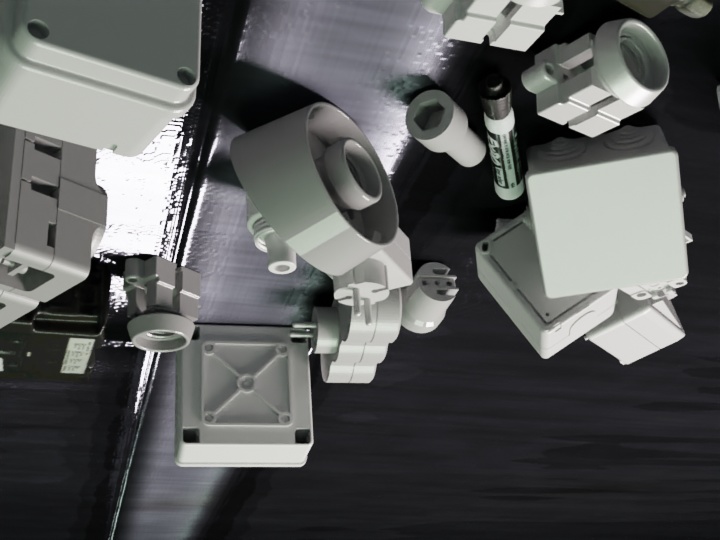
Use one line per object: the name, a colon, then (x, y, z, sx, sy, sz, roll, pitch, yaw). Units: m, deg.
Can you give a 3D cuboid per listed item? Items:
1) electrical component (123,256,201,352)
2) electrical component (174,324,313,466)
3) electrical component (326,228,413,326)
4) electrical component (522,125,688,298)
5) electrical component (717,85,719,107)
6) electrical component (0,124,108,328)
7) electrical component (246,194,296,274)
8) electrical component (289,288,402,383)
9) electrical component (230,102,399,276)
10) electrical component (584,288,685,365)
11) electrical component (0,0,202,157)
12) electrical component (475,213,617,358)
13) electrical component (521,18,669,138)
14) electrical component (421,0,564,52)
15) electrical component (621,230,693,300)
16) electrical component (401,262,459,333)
electrical component: (-0.145, 0.027, 0.785, 0.048, 0.055, 0.066, -23, 148, 33)
electrical component: (-0.097, 0.104, 0.889, 0.109, 0.108, 0.056, 2, 151, -13)
electrical component: (0.000, 0.000, 0.728, 0.047, 0.075, 0.083, -14, 152, 20)
electrical component: (0.151, -0.037, 0.665, 0.100, 0.048, 0.099, -9, 119, 10)
electrical component: (0.263, -0.069, 0.623, 0.057, 0.078, 0.113, -22, 148, 39)
electrical component: (-0.222, -0.017, 0.647, 0.150, 0.089, 0.062, -25, 147, 36)
electrical component: (-0.050, -0.029, 0.678, 0.043, 0.062, 0.043, -3, 154, -2)
electrical component: (-0.018, 0.047, 0.848, 0.074, 0.052, 0.138, 2, 153, -12)
electrical component: (-0.024, -0.045, 0.614, 0.064, 0.099, 0.099, -26, 147, 25)
electrical component: (0.199, 0.022, 0.808, 0.061, 0.061, 0.096, -30, 147, 23)
electrical component: (-0.109, -0.113, 0.442, 0.078, 0.113, 0.057, 13, 152, -31)
electrical component: (0.124, 0.004, 0.741, 0.062, 0.096, 0.061, -33, 154, -7)
electrical component: (0.130, -0.103, 0.573, 0.066, 0.048, 0.055, 15, 155, -34)
electrical component: (0.069, -0.135, 0.500, 0.066, 0.048, 0.055, 6, 160, -19)
electrical component: (0.193, -0.016, 0.736, 0.042, 0.063, 0.081, -23, 148, 36)
electrical component: (0.051, 0.020, 0.819, 0.040, 0.040, 0.046, 5, 148, -18)
